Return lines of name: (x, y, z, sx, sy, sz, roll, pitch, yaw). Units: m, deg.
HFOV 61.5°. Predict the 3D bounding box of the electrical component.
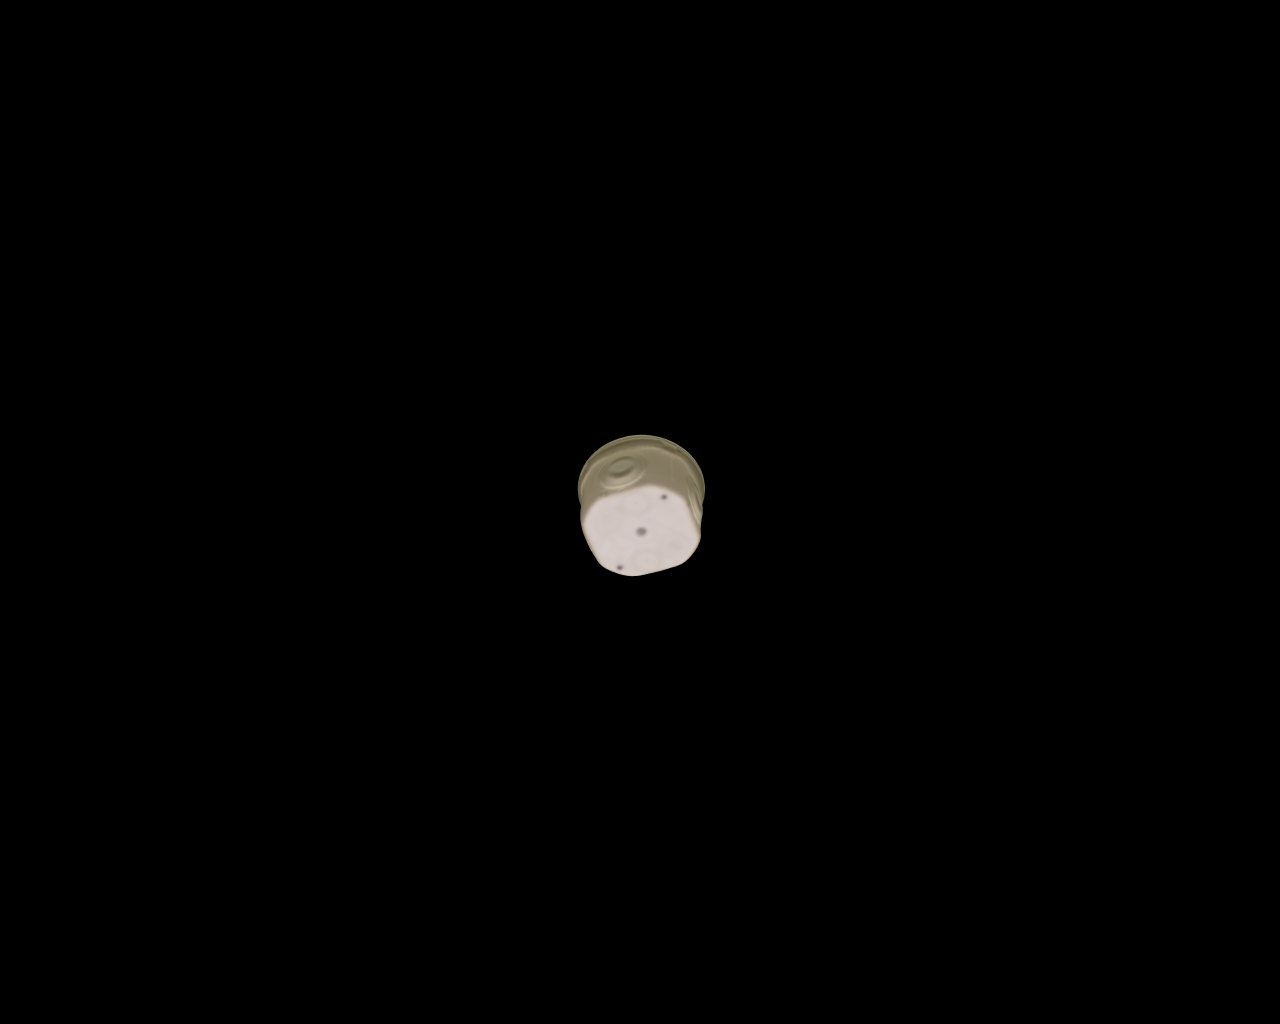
electrical component: (0.001, -0.003, 0.650, 0.080, 0.080, 0.051, 0, 37, 0)
